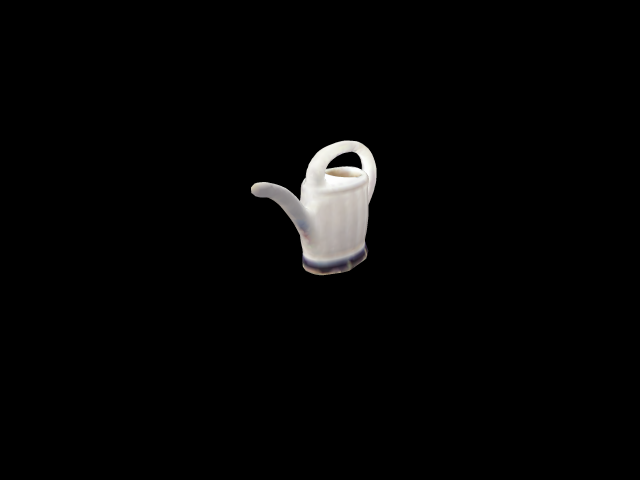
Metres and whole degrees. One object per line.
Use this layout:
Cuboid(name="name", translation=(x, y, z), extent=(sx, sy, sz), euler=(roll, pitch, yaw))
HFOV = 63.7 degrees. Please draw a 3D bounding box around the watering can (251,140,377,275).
Cuboid(name="watering can", translation=(0.003, -0.043, 0.850), extent=(0.104, 0.221, 0.352), euler=(13, 25, 31))
